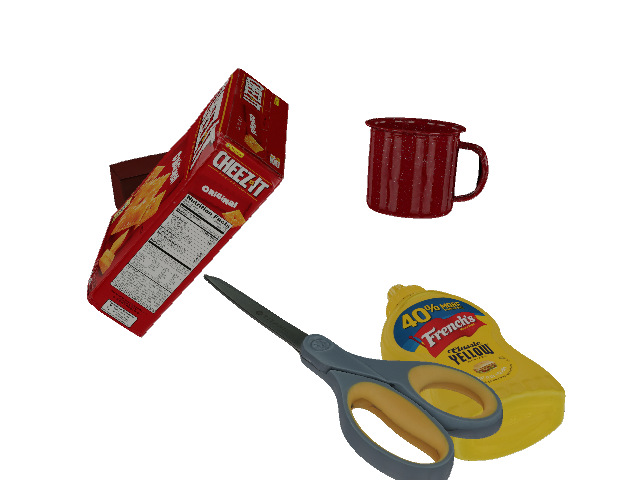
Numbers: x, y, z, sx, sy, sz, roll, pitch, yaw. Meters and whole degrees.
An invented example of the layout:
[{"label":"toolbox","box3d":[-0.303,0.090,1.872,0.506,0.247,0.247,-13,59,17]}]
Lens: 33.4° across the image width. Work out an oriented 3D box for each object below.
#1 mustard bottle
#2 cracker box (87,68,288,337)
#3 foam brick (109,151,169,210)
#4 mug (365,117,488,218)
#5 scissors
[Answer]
[{"label":"mustard bottle","box3d":[0.102,0.090,0.841,0.096,0.058,0.192,-16,34,-17]},{"label":"cracker box","box3d":[-0.122,-0.039,0.989,0.072,0.214,0.164,35,24,-19]},{"label":"foam brick","box3d":[-0.185,-0.060,1.169,0.078,0.053,0.051,-15,30,-18]},{"label":"mug","box3d":[0.097,-0.066,0.990,0.117,0.081,0.093,6,14,12]},{"label":"scissors","box3d":[0.020,0.062,0.583,0.096,0.016,0.202,-9,33,-28]}]
